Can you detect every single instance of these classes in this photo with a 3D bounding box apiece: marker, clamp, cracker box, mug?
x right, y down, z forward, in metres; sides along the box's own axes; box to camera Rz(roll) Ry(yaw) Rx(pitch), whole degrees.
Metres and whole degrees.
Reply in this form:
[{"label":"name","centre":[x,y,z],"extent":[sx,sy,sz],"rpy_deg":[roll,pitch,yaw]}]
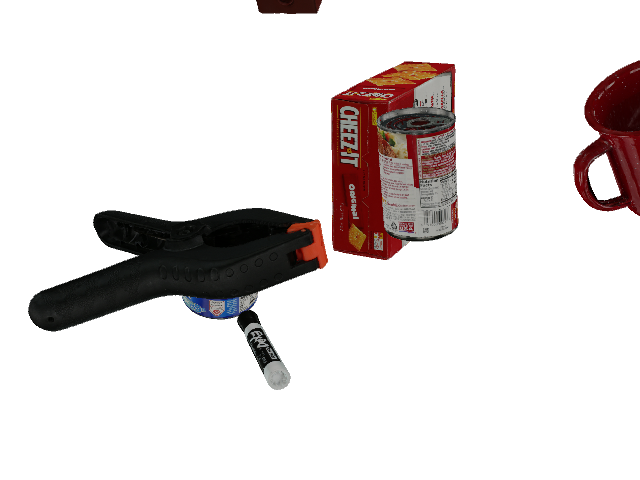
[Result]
[{"label":"marker","centre":[-0.049,0.089,0.891],"extent":[0.020,0.020,0.121],"rpy_deg":[0,20,-17]},{"label":"clamp","centre":[-0.085,0.015,0.629],"extent":[0.172,0.039,0.120],"rpy_deg":[-4,34,23]},{"label":"cracker box","centre":[0.081,-0.093,1.140],"extent":[0.072,0.164,0.213],"rpy_deg":[7,21,24]},{"label":"mug","centre":[0.224,-0.061,0.718],"extent":[0.117,0.081,0.093],"rpy_deg":[-32,32,-5]}]

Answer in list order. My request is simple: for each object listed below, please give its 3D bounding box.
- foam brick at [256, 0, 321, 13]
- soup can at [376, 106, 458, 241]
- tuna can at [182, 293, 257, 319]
[{"label":"foam brick","centre":[-0.028,-0.231,0.876],"extent":[0.053,0.051,0.078],"rpy_deg":[3,-38,13]},{"label":"soup can","centre":[0.086,-0.058,0.932],"extent":[0.068,0.102,0.068],"rpy_deg":[-5,23,2]},{"label":"tuna can","centre":[-0.111,0.048,1.176],"extent":[0.086,0.034,0.086],"rpy_deg":[2,36,-2]}]
